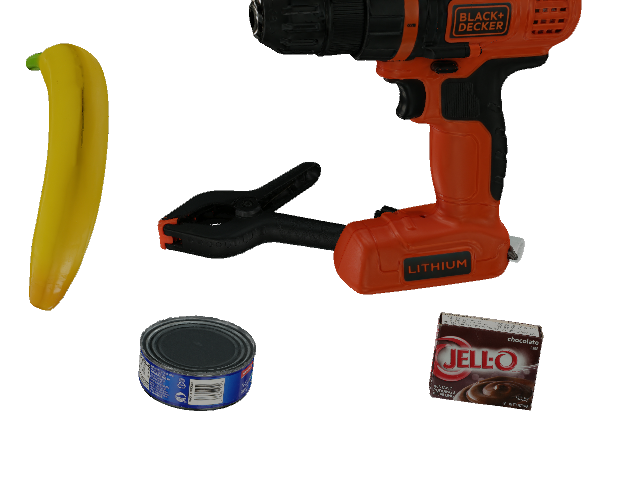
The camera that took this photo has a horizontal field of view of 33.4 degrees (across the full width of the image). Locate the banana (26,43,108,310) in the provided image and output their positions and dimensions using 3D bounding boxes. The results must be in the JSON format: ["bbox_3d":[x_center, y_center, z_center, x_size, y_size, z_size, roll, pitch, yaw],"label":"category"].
[{"bbox_3d":[-0.156,-0.055,0.661,0.037,0.198,0.070,13,-38,-30],"label":"banana"}]

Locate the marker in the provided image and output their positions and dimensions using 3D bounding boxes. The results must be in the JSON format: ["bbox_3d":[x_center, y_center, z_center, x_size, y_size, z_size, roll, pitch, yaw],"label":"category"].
[{"bbox_3d":[0.097,-0.006,0.825,0.121,0.020,0.020,15,6,25],"label":"marker"}]

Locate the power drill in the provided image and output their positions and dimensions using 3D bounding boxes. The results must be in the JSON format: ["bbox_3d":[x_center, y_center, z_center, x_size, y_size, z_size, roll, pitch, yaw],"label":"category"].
[{"bbox_3d":[0.049,-0.063,0.599,0.184,0.188,0.057,-5,31,-15],"label":"power drill"}]

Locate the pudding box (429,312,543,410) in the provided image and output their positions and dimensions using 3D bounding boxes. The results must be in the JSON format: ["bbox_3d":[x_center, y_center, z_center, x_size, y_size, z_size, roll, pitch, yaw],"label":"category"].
[{"bbox_3d":[0.179,0.131,1.160,0.113,0.090,0.039,6,23,4],"label":"pudding box"}]

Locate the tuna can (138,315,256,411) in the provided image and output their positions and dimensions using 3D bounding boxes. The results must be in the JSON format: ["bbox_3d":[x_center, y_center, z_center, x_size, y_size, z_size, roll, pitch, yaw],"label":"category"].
[{"bbox_3d":[-0.092,0.091,0.792,0.086,0.034,0.086,6,23,-3],"label":"tuna can"}]

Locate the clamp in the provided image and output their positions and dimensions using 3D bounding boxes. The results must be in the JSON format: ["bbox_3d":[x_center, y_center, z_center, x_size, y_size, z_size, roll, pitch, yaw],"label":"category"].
[{"bbox_3d":[-0.061,-0.027,0.967,0.171,0.039,0.120,-3,33,-7],"label":"clamp"}]
